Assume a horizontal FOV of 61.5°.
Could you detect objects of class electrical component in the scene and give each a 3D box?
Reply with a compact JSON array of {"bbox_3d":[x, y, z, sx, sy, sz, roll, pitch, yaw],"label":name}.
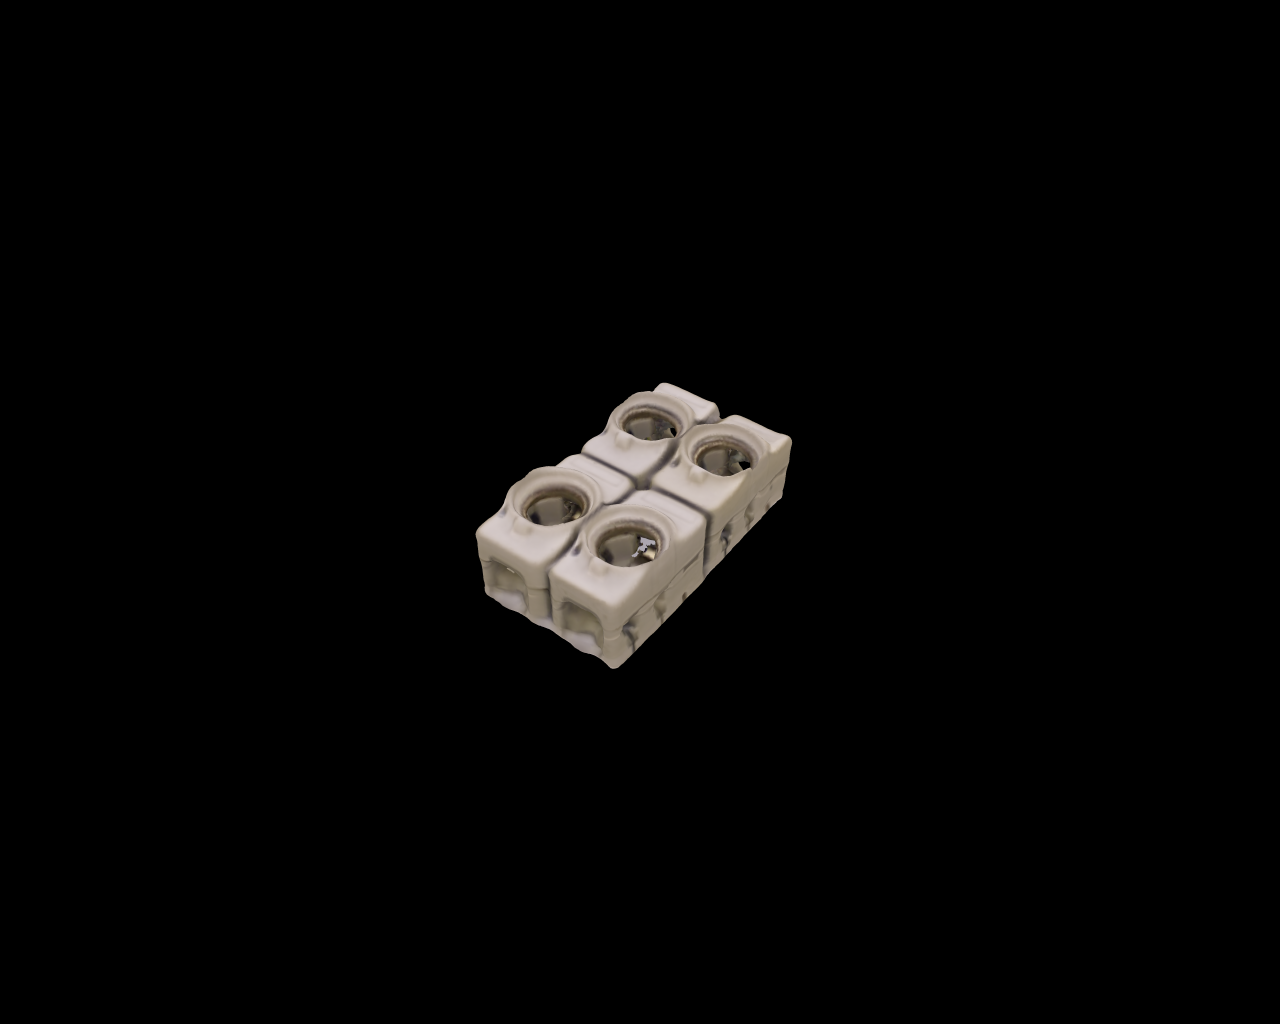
[{"bbox_3d":[0.001,-0.003,0.650,0.105,0.060,0.186,27,49,26],"label":"electrical component"}]
